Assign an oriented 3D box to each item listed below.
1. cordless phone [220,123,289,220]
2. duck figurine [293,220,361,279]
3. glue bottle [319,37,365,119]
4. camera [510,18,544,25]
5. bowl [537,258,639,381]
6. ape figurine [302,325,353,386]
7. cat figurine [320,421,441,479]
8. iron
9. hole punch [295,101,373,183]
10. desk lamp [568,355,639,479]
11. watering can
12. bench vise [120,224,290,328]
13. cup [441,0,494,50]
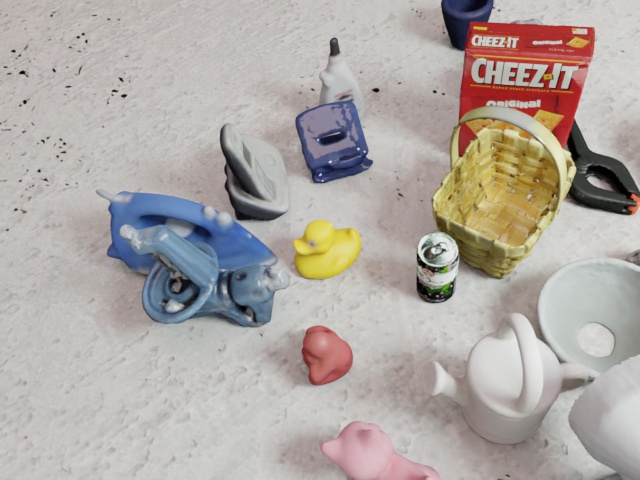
[{"bbox_3d":[-0.109,-0.128,0.872,0.094,0.185,0.147,-12,56,1],"label":"cordless phone"},{"bbox_3d":[0.008,0.003,0.826,0.104,0.086,0.077,-22,56,-5],"label":"duck figurine"},{"bbox_3d":[0.031,-0.259,0.943,0.078,0.173,0.037,-27,56,-9],"label":"glue bottle"},{"bbox_3d":[0.323,-0.307,0.971,0.136,0.101,0.143,-9,56,3],"label":"camera"},{"bbox_3d":[0.349,0.109,0.707,0.167,0.075,0.167,-4,56,7],"label":"bowl"},{"bbox_3d":[0.002,0.142,0.731,0.076,0.092,0.078,9,59,15],"label":"ape figurine"},{"bbox_3d":[0.069,0.247,0.635,0.127,0.118,0.067,22,63,22],"label":"cat figurine"},{"bbox_3d":[-0.197,-0.020,0.841,0.257,0.142,0.118,6,58,13],"label":"iron"},{"bbox_3d":[0.023,-0.159,0.928,0.108,0.091,0.101,-16,56,-2],"label":"hole punch"},{"bbox_3d":[0.327,0.236,0.543,0.118,0.214,0.203,-20,56,-4],"label":"desk lamp"},{"bbox_3d":[0.203,0.153,0.629,0.173,0.194,0.100,-24,56,-7],"label":"watering can"},{"bbox_3d":[-0.154,0.034,0.750,0.207,0.220,0.121,-18,56,-3],"label":"bench vise"},{"bbox_3d":[0.275,-0.407,1.049,0.091,0.095,0.118,37,69,28],"label":"cup"}]
